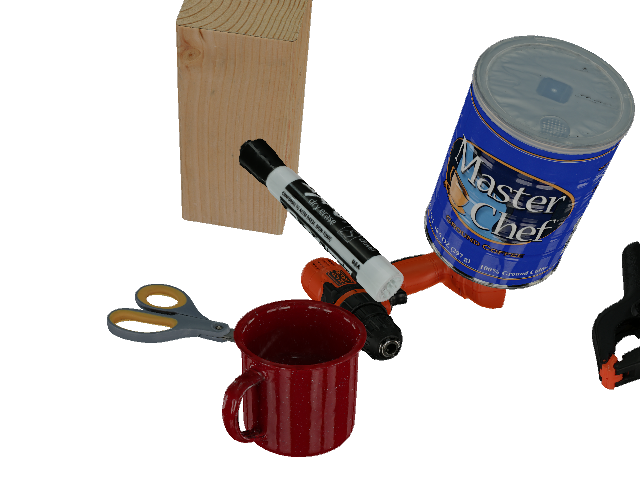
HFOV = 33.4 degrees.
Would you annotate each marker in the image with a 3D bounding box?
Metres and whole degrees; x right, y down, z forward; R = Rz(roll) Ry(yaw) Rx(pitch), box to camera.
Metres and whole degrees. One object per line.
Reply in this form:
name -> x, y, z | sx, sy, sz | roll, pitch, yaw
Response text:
marker -> -0.003, -0.014, 0.552 | 0.121, 0.020, 0.020 | 45, 26, 29

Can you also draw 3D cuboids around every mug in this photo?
mug -> -0.023, 0.104, 0.754 | 0.093, 0.081, 0.117 | 22, 33, 35

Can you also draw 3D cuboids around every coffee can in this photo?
coffee can -> 0.135, -0.050, 0.713 | 0.102, 0.103, 0.140 | 0, -40, -11

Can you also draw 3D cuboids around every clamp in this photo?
clamp -> 0.295, 0.065, 0.978 | 0.171, 0.039, 0.120 | -35, 39, -26

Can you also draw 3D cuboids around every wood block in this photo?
wood block -> -0.062, -0.111, 0.870 | 0.091, 0.090, 0.206 | 10, -43, 3

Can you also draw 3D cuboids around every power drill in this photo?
power drill -> 0.092, 0.054, 1.096 | 0.187, 0.057, 0.185 | -11, 27, -20

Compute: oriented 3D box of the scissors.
scissors -> -0.104, 0.077, 1.038 | 0.201, 0.016, 0.096 | 4, 31, -1
